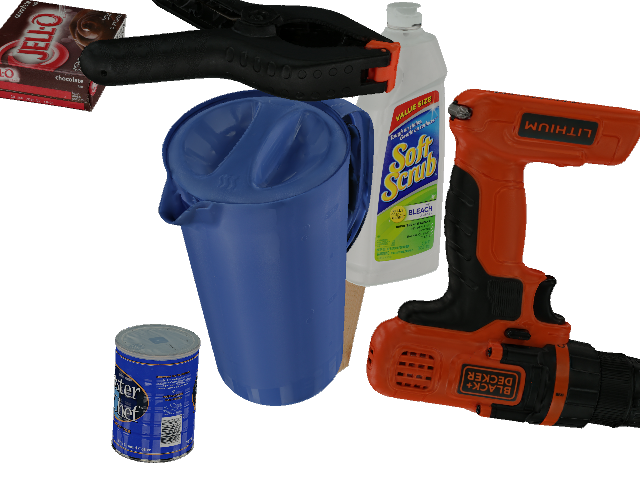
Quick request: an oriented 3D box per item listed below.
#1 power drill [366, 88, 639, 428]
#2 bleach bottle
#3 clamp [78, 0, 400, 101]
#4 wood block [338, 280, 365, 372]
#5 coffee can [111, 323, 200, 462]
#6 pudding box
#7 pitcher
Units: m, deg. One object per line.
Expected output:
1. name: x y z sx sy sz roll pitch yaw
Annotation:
1. power drill: 0.129 0.014 0.606 0.184 0.188 0.057 8 9 -5
2. bleach bottle: 0.065 -0.089 0.976 0.102 0.251 0.068 -11 24 -25
3. clamp: -0.045 -0.107 0.596 0.171 0.039 0.120 15 45 15
4. wood block: -0.004 0.049 1.223 0.090 0.206 0.090 19 19 21
5. coffee can: -0.202 0.185 1.307 0.103 0.140 0.103 5 16 -2
6. pudding box: -0.213 -0.151 0.860 0.090 0.039 0.113 9 35 0
7. pitcher: -0.031 0.009 0.830 0.149 0.243 0.145 -1 43 3
